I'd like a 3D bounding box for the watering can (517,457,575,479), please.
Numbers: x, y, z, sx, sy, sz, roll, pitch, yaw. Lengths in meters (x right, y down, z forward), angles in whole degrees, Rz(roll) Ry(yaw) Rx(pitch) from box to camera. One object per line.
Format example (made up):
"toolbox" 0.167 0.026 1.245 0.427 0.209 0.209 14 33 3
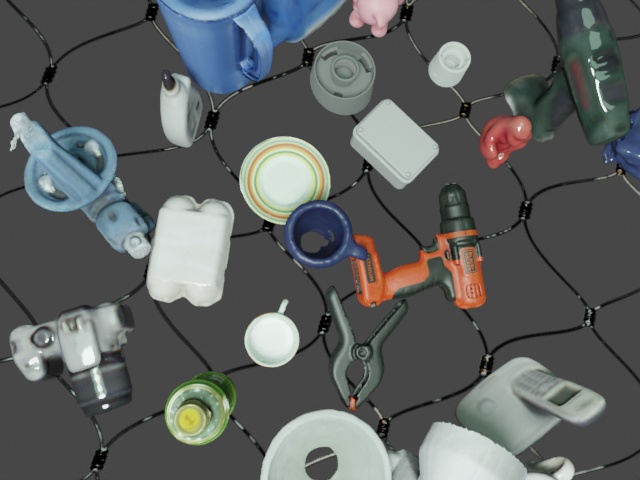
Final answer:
"watering can" 0.259 0.346 0.715 0.101 0.194 0.173 25 80 -1

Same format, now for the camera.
"camera" -0.307 0.159 0.736 0.143 0.100 0.137 -17 83 -8

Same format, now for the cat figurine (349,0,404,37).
"cat figurine" 0.090 -0.363 0.845 0.067 0.117 0.128 24 80 -1

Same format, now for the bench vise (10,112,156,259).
"bench vise" -0.285 -0.076 0.714 0.207 0.219 0.121 31 80 0

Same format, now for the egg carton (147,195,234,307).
"egg carton" -0.178 0.014 0.786 0.107 0.069 0.150 7 81 -4

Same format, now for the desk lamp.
"desk lamp" 0.135 0.322 0.696 0.118 0.213 0.203 34 80 1

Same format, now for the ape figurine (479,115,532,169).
"ape figurine" 0.279 -0.155 0.845 0.078 0.092 0.076 -5 82 -6

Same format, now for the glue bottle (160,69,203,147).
"glue bottle" -0.190 -0.185 0.763 0.037 0.173 0.078 15 80 -3

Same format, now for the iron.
"iron" -0.006 -0.408 0.831 0.258 0.141 0.118 -44 87 -10

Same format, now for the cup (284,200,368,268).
"cup" 0.007 0.003 0.793 0.118 0.095 0.092 23 80 -1

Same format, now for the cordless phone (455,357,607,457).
"cordless phone" 0.269 0.224 0.739 0.148 0.185 0.094 -38 86 -9

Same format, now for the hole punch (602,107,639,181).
"hole punch" 0.504 -0.152 0.866 0.101 0.091 0.109 35 80 1

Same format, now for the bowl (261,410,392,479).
"bowl" 0.007 0.305 0.757 0.167 0.074 0.167 1 81 -5

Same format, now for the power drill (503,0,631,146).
"power drill" 0.341 -0.230 0.803 0.075 0.208 0.229 -20 84 -8
